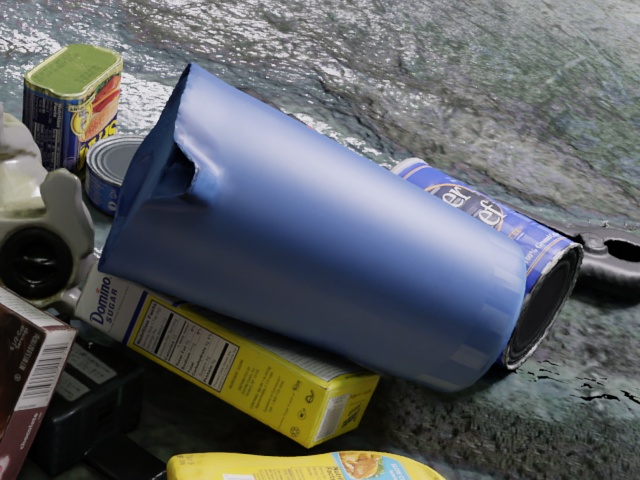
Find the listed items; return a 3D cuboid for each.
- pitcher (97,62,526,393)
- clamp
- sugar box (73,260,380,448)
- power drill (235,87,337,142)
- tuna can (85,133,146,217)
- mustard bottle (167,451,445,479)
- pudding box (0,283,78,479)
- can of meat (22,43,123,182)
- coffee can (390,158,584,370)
[{"bbox_3d":[-0.004,0.001,0.659,0.242,0.145,0.149,24,41,-14],"label":"pitcher"},{"bbox_3d":[0.212,0.008,0.885,0.171,0.039,0.120,5,40,-18],"label":"clamp"},{"bbox_3d":[-0.058,0.068,0.675,0.176,0.048,0.093,23,6,20],"label":"sugar box"},{"bbox_3d":[-0.048,-0.036,0.820,0.184,0.057,0.187,39,42,14],"label":"power drill"},{"bbox_3d":[-0.145,-0.050,0.858,0.086,0.034,0.086,8,34,-6],"label":"tuna can"},{"bbox_3d":[0.014,0.156,0.582,0.191,0.058,0.096,1,27,-16],"label":"mustard bottle"},{"bbox_3d":[-0.194,0.079,0.582,0.090,0.113,0.039,27,3,20],"label":"pudding box"},{"bbox_3d":[-0.204,-0.105,0.875,0.057,0.084,0.102,18,34,8],"label":"can of meat"},{"bbox_3d":[0.104,0.016,0.779,0.140,0.103,0.102,31,38,25],"label":"coffee can"}]
